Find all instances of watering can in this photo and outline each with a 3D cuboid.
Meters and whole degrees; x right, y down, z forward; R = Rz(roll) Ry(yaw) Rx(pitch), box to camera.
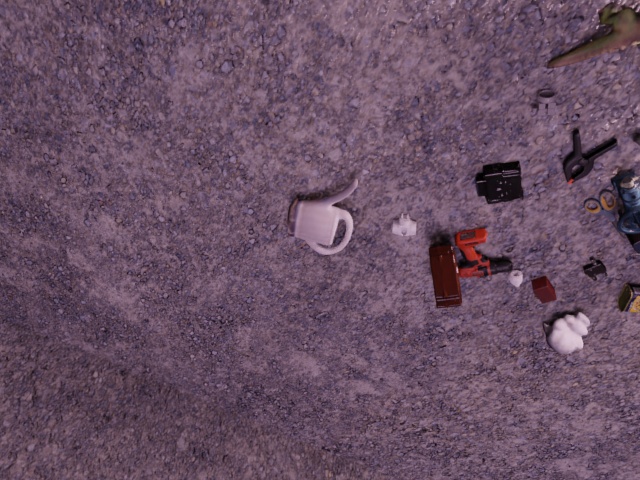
[{"bbox_3d":[0.005,-0.086,1.709,0.224,0.106,0.339,13,132,2],"label":"watering can"}]

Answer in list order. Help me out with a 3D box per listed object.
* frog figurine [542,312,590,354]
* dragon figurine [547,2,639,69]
[{"bbox_3d":[0.896,0.335,1.844,0.137,0.125,0.157,50,137,-3],"label":"frog figurine"},{"bbox_3d":[0.730,-0.454,1.146,0.405,0.249,0.121,-32,121,31],"label":"dragon figurine"}]
